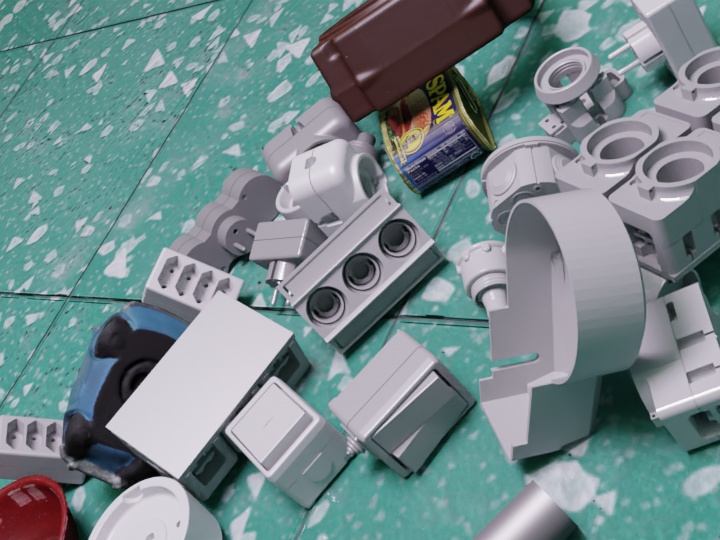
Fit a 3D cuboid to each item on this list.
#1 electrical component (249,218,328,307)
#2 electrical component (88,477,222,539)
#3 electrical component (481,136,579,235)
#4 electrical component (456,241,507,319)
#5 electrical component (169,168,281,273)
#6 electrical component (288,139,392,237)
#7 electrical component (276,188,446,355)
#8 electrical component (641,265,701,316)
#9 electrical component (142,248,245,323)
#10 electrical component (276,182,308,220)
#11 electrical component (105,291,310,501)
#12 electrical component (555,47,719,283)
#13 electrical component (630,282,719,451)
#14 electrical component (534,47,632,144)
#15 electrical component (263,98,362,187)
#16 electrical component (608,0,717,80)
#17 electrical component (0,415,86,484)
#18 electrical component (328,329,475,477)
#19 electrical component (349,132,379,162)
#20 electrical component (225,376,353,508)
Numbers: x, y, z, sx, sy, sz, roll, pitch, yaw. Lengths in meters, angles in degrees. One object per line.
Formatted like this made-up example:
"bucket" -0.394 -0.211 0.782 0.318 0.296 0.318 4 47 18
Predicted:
"electrical component" -0.065 -0.002 0.992 0.066 0.047 0.076 -3 66 40
"electrical component" -0.158 0.225 0.847 0.108 0.060 0.108 -24 41 23
"electrical component" 0.137 -0.062 0.841 0.080 0.080 0.051 -23 47 24
"electrical component" 0.102 0.012 0.832 0.048 0.048 0.062 -27 47 20
"electrical component" -0.127 -0.037 1.074 0.138 0.052 0.074 -52 38 -10
"electrical component" -0.012 -0.069 0.967 0.059 0.095 0.053 -19 44 28
"electrical component" 0.000 0.000 0.911 0.121 0.078 0.063 -43 8 0
"electrical component" 0.183 0.020 0.751 0.079 0.043 0.077 -49 38 -7
"electrical component" -0.163 0.029 1.036 0.075 0.083 0.047 123 169 -59
"electrical component" -0.048 -0.061 1.030 0.055 0.047 0.055 -24 41 23
"electrical component" -0.124 0.107 0.909 0.089 0.061 0.150 27 69 30
"electrical component" 0.241 -0.085 0.748 0.186 0.060 0.105 -36 35 -14
"electrical component" 0.207 0.063 0.683 0.056 0.050 0.089 -25 41 22
"electrical component" 0.182 -0.148 0.901 0.078 0.057 0.058 -39 38 5
"electrical component" -0.044 -0.119 1.077 0.095 0.053 0.059 -39 38 6
"electrical component" 0.237 -0.184 0.864 0.076 0.083 0.047 -32 39 15
"electrical component" -0.303 0.182 1.015 0.047 0.083 0.075 -105 30 -49
"electrical component" 0.029 0.105 0.793 0.096 0.061 0.061 -47 38 -4
"electrical component" -0.002 -0.104 1.035 0.043 0.043 0.062 -7 49 38
"electrical component" -0.060 0.130 0.850 0.061 0.061 0.096 -48 38 -7
